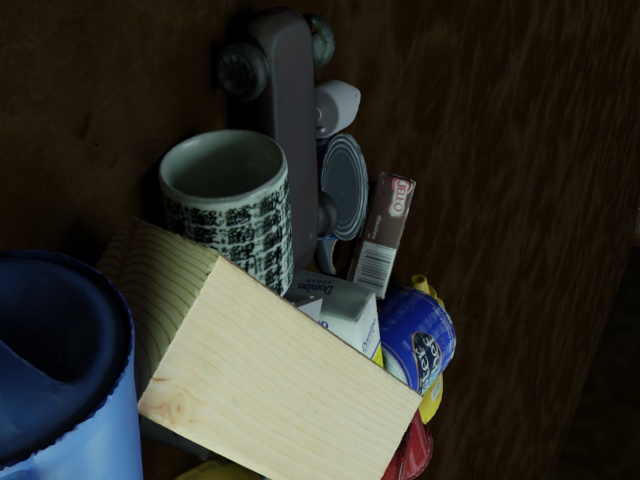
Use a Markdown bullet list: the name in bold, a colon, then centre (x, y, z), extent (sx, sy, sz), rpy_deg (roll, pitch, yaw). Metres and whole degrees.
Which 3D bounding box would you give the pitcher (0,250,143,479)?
- **pitcher**: centre (-0.141, 0.139, 0.499), extent (0.149, 0.145, 0.243), rpy_deg (-53, 152, -44)

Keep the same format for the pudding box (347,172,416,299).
- **pudding box**: centre (0.056, -0.002, 0.991), extent (0.090, 0.039, 0.113), rpy_deg (60, 47, -86)

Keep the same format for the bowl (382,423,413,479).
- **bowl**: centre (0.047, 0.246, 0.993), extent (0.162, 0.055, 0.162), rpy_deg (9, 90, -81)

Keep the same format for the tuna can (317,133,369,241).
- **tuna can**: centre (0.006, -0.042, 0.855), extent (0.086, 0.034, 0.086), rpy_deg (3, 87, -63)

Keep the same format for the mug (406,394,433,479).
- **mug**: centre (0.073, 0.188, 1.114), extent (0.117, 0.093, 0.081), rpy_deg (-48, 143, -26)

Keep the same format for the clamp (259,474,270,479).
- **clamp**: centre (-0.061, 0.199, 0.800), extent (0.209, 0.036, 0.165), rpy_deg (-43, 169, -35)

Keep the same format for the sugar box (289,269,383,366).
- **sugar box**: centre (0.004, 0.100, 0.887), extent (0.176, 0.093, 0.048), rpy_deg (83, 29, -43)

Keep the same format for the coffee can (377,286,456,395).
- **coffee can**: centre (0.060, 0.115, 1.020), extent (0.140, 0.103, 0.103), rpy_deg (-35, 135, -59)

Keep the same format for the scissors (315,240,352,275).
- **scissors**: centre (-0.006, 0.001, 0.904), extent (0.201, 0.016, 0.096), rpy_deg (-33, 134, -59)

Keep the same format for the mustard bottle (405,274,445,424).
- **mustard bottle**: centre (0.109, 0.117, 1.202), extent (0.096, 0.058, 0.192), rpy_deg (-53, 150, -45)

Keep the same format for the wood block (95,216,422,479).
- **wood block**: centre (-0.042, 0.080, 0.624), extent (0.205, 0.090, 0.091), rpy_deg (38, 77, -44)
